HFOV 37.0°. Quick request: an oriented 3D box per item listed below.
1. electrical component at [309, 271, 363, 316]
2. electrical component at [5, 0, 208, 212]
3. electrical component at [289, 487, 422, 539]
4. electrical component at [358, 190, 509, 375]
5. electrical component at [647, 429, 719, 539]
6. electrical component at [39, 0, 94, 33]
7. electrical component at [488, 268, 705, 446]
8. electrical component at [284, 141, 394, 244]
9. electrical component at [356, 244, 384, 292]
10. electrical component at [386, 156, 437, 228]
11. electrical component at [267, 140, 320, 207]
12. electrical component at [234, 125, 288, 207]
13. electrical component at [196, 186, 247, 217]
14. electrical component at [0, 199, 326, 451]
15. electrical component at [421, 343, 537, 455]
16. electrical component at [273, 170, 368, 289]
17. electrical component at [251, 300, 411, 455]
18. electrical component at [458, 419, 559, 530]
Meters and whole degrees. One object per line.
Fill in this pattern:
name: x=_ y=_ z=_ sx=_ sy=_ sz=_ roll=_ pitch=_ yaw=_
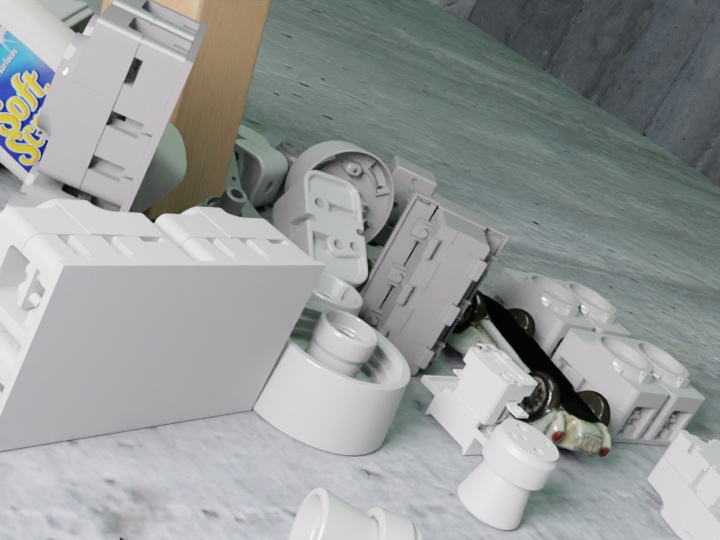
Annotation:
electrical component: x=-0.030 y=0.031 z=0.764 sx=0.055 sy=0.047 sz=0.055 roll=25 pitch=19 yaw=-9
electrical component: x=-0.155 y=-0.059 z=0.613 sx=0.060 sy=0.186 sz=0.105 roll=23 pitch=20 yaw=-13
electrical component: x=-0.003 y=0.138 z=0.536 sx=0.055 sy=0.045 sz=0.045 roll=23 pitch=20 yaw=-17
electrical component: x=0.049 y=0.013 z=0.807 sx=0.079 sy=0.121 sz=0.063 roll=24 pitch=22 yaw=-11
electrical component: x=0.260 y=0.170 z=0.792 sx=0.050 sy=0.055 sz=0.089 roll=18 pitch=21 yaw=-27
electrical component: x=-0.262 y=-0.160 z=0.845 sx=0.056 sy=0.108 sz=0.108 roll=22 pitch=20 yaw=-8
electrical component: x=0.205 y=0.072 z=0.960 sx=0.105 sy=0.060 sz=0.186 roll=11 pitch=25 yaw=-40
electrical component: x=-0.019 y=-0.065 z=0.952 sx=0.099 sy=0.099 sz=0.064 roll=20 pitch=15 yaw=-23
electrical component: x=0.000 y=0.000 z=0.895 sx=0.064 sy=0.042 sz=0.081 roll=17 pitch=22 yaw=-38
electrical component: x=0.044 y=-0.068 z=1.088 sx=0.047 sy=0.065 sz=0.076 roll=24 pitch=20 yaw=-11
electrical component: x=-0.066 y=-0.087 z=1.004 sx=0.045 sy=0.055 sz=0.045 roll=24 pitch=21 yaw=-10
electrical component: x=-0.116 y=-0.098 z=0.967 sx=0.095 sy=0.053 sz=0.059 roll=33 pitch=20 yaw=14
electrical component: x=-0.106 y=-0.035 z=0.802 sx=0.048 sy=0.062 sz=0.048 roll=25 pitch=35 yaw=-19
electrical component: x=-0.118 y=0.025 z=0.574 sx=0.060 sy=0.105 sz=0.186 roll=39 pitch=22 yaw=29
electrical component: x=0.087 y=0.090 z=0.750 sx=0.042 sy=0.063 sz=0.081 roll=9 pitch=26 yaw=-45
electrical component: x=-0.035 y=-0.020 z=0.836 sx=0.054 sy=0.059 sz=0.095 roll=16 pitch=53 yaw=-32
electrical component: x=-0.019 y=0.060 z=0.686 sx=0.108 sy=0.060 sz=0.108 roll=25 pitch=19 yaw=-9
electrical component: x=0.093 y=0.128 z=0.675 sx=0.045 sy=0.055 sz=0.045 roll=25 pitch=19 yaw=-9
